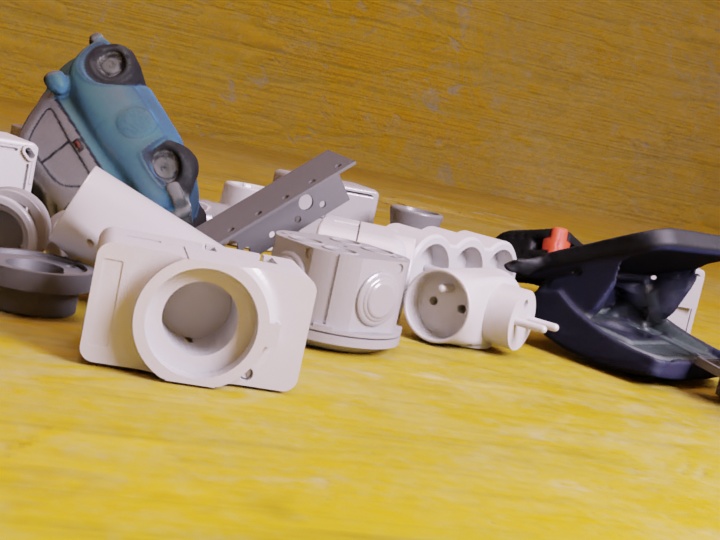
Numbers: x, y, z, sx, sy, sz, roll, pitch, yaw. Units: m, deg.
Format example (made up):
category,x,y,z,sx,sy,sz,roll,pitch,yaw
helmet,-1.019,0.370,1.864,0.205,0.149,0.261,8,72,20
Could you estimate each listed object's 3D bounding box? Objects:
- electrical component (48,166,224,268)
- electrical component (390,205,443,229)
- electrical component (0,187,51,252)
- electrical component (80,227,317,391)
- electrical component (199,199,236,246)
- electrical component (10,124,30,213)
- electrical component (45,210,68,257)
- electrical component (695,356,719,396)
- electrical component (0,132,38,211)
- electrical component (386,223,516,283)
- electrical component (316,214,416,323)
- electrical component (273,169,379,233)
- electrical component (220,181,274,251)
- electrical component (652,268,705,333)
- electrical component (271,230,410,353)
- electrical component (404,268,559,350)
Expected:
category,x,y,z,sx,sy,sz,roll,pitch,yaw
electrical component,-0.119,-0.008,0.556,0.077,0.043,0.079,33,-28,-13
electrical component,0.041,-0.023,0.888,0.045,0.055,0.045,12,8,-2
electrical component,-0.186,-0.020,0.557,0.045,0.045,0.055,11,7,-9
electrical component,-0.069,0.017,0.453,0.089,0.050,0.056,11,8,-14
electrical component,-0.105,-0.034,0.821,0.061,0.035,0.035,9,8,-38
electrical component,-0.245,-0.076,0.797,0.044,0.065,0.044,12,8,-2
electrical component,-0.166,-0.018,0.619,0.035,0.035,0.061,8,6,-25
electrical component,0.247,0.052,0.633,0.081,0.063,0.042,10,7,-10
electrical component,-0.259,-0.059,0.664,0.096,0.061,0.061,5,10,-41
electrical component,0.050,-0.007,0.799,0.074,0.052,0.138,18,10,39
electrical component,0.000,0.000,0.665,0.059,0.053,0.095,12,8,-1
electrical component,-0.039,-0.048,0.927,0.096,0.061,0.061,8,9,-26
electrical component,-0.090,-0.045,0.876,0.055,0.047,0.055,12,8,-2
electrical component,0.219,0.021,0.822,0.096,0.061,0.061,8,9,-30
electrical component,-0.014,0.011,0.575,0.080,0.051,0.080,12,8,-2
electrical component,0.078,0.025,0.641,0.079,0.044,0.077,16,9,30
